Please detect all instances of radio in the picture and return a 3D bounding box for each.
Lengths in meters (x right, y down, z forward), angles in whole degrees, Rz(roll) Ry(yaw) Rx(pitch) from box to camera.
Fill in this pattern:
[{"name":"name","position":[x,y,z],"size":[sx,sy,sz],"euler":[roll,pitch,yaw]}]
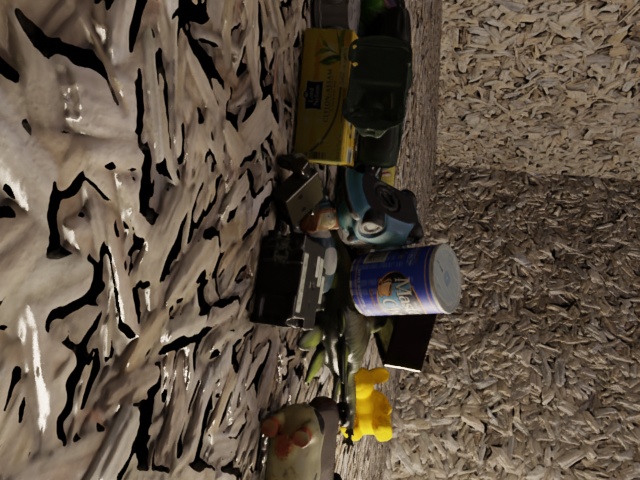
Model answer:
[{"name":"radio","position":[0.158,0.150,1.043],"size":[0.230,0.073,0.131],"euler":[-100,-157,-79]}]

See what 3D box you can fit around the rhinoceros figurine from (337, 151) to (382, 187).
[{"name":"rhinoceros figurine","position":[0.086,-0.113,1.023],"size":[0.190,0.073,0.112],"euler":[-11,107,-74]}]

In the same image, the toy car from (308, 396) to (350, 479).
[{"name":"toy car","position":[-0.004,0.343,0.865],"size":[0.053,0.089,0.202],"euler":[-144,-127,-61]}]

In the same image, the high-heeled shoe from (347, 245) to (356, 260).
[{"name":"high-heeled shoe","position":[0.061,0.004,0.944],"size":[0.248,0.086,0.145],"euler":[81,15,-69]}]

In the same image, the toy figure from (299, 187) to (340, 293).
[{"name":"toy figure","position":[-0.002,-0.003,0.770],"size":[0.064,0.058,0.154],"euler":[-37,132,-71]}]

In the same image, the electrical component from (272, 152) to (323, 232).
[{"name":"electrical component","position":[-0.029,-0.062,0.679],"size":[0.078,0.045,0.102],"euler":[-48,151,-15]}]

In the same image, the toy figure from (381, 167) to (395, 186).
[{"name":"toy figure","position":[0.126,-0.162,1.142],"size":[0.089,0.082,0.179],"euler":[-61,151,-50]}]

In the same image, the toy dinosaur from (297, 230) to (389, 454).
[{"name":"toy dinosaur","position":[0.037,0.165,0.922],"size":[0.198,0.105,0.470],"euler":[-54,139,-48]}]

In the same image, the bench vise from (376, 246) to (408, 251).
[{"name":"bench vise","position":[0.158,0.078,1.234],"size":[0.240,0.129,0.223],"euler":[127,-34,-73]}]

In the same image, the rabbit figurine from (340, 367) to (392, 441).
[{"name":"rabbit figurine","position":[0.113,0.367,1.275],"size":[0.162,0.122,0.173],"euler":[-55,130,-48]}]

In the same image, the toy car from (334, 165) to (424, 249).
[{"name":"toy car","position":[0.077,-0.035,0.815],"size":[0.161,0.103,0.109],"euler":[18,50,-36]}]

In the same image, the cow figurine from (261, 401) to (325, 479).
[{"name":"cow figurine","position":[-0.034,0.325,0.760],"size":[0.127,0.086,0.194],"euler":[-16,111,-67]}]

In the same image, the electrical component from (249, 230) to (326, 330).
[{"name":"electrical component","position":[-0.034,0.054,0.675],"size":[0.134,0.058,0.115],"euler":[42,58,-73]}]

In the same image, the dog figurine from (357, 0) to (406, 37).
[{"name":"dog figurine","position":[0.095,-0.389,0.882],"size":[0.191,0.109,0.219],"euler":[21,72,-72]}]

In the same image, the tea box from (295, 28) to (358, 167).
[{"name":"tea box","position":[0.015,-0.187,0.729],"size":[0.098,0.068,0.169],"euler":[-12,108,-77]}]

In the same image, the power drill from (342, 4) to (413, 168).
[{"name":"power drill","position":[0.081,-0.209,0.704],"size":[0.207,0.086,0.231],"euler":[-62,160,-79]}]
